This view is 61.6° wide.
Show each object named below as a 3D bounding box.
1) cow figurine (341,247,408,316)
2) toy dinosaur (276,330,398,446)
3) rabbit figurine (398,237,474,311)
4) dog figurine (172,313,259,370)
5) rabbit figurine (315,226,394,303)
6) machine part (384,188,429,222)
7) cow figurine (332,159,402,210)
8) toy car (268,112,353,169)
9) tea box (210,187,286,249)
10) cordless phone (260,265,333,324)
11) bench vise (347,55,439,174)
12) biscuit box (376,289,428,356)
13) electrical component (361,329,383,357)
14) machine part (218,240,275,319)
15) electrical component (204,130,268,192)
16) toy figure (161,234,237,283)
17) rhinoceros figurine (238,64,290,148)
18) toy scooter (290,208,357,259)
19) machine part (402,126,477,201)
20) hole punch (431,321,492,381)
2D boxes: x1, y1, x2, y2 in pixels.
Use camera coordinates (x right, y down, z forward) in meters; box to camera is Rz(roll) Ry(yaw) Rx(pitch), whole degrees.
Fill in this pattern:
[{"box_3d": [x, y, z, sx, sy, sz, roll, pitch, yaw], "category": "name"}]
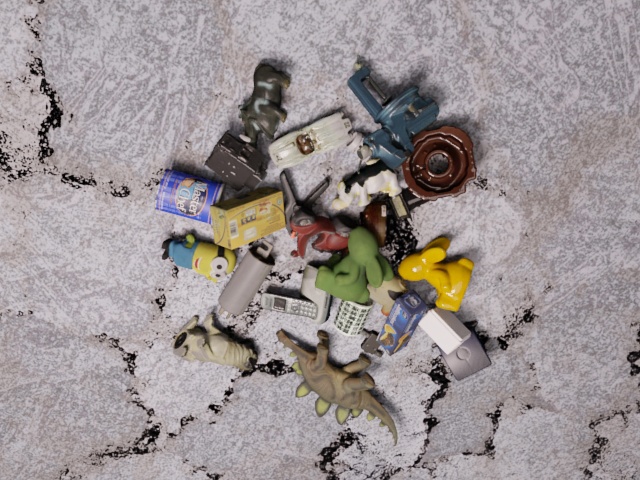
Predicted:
[{"box_3d": [0.134, 0.086, 1.347, 0.195, 0.085, 0.127, 37, 116, -5], "category": "cow figurine"}, {"box_3d": [0.061, 0.400, 1.470, 0.471, 0.105, 0.198, 37, 115, -4], "category": "toy dinosaur"}, {"box_3d": [0.283, 0.079, 1.334, 0.173, 0.122, 0.162, 18, 120, 13], "category": "rabbit figurine"}, {"box_3d": [-0.280, 0.299, 1.437, 0.172, 0.121, 0.190, -12, 136, 40], "category": "dog figurine"}, {"box_3d": [0.085, 0.057, 1.231, 0.159, 0.121, 0.170, 33, 119, 21], "category": "rabbit figurine"}, {"box_3d": [0.233, -0.101, 1.300, 0.139, 0.039, 0.084, -27, 101, 12], "category": "machine part"}, {"box_3d": [0.100, -0.132, 1.270, 0.167, 0.068, 0.098, -18, 105, 4], "category": "cow figurine"}, {"box_3d": [-0.021, -0.229, 1.237, 0.202, 0.056, 0.073, -22, 110, 9], "category": "toy car"}, {"box_3d": [-0.165, -0.054, 1.250, 0.068, 0.169, 0.098, 17, 118, 40], "category": "tea box"}, {"box_3d": [-0.056, 0.128, 1.370, 0.184, 0.089, 0.146, 9, 112, 1], "category": "cordless phone"}, {"box_3d": [0.134, -0.280, 1.172, 0.224, 0.129, 0.240, -36, 86, -6], "category": "bench vise"}, {"box_3d": [0.206, 0.212, 1.359, 0.063, 0.059, 0.202, -21, 146, -27], "category": "biscuit box"}, {"box_3d": [0.141, 0.280, 1.460, 0.094, 0.021, 0.063, 31, 109, -12], "category": "electrical component"}, {"box_3d": [-0.186, 0.104, 1.361, 0.079, 0.079, 0.243, 31, 108, -12], "category": "machine part"}, {"box_3d": [-0.187, -0.173, 1.231, 0.134, 0.058, 0.115, 35, 149, -11], "category": "electrical component"}, {"box_3d": [-0.297, 0.037, 1.333, 0.180, 0.089, 0.082, 17, 147, 3], "category": "toy figure"}, {"box_3d": [-0.128, -0.293, 1.203, 0.112, 0.073, 0.190, 13, 111, -7], "category": "rhinoceros figurine"}, {"box_3d": [-0.003, -0.004, 1.305, 0.184, 0.075, 0.135, 11, 122, -29], "category": "toy scooter"}, {"box_3d": [0.272, -0.174, 1.237, 0.179, 0.056, 0.179, 1, 95, 9], "category": "machine part"}, {"box_3d": [0.383, 0.299, 1.435, 0.142, 0.092, 0.115, -31, 105, 15], "category": "hole punch"}]
